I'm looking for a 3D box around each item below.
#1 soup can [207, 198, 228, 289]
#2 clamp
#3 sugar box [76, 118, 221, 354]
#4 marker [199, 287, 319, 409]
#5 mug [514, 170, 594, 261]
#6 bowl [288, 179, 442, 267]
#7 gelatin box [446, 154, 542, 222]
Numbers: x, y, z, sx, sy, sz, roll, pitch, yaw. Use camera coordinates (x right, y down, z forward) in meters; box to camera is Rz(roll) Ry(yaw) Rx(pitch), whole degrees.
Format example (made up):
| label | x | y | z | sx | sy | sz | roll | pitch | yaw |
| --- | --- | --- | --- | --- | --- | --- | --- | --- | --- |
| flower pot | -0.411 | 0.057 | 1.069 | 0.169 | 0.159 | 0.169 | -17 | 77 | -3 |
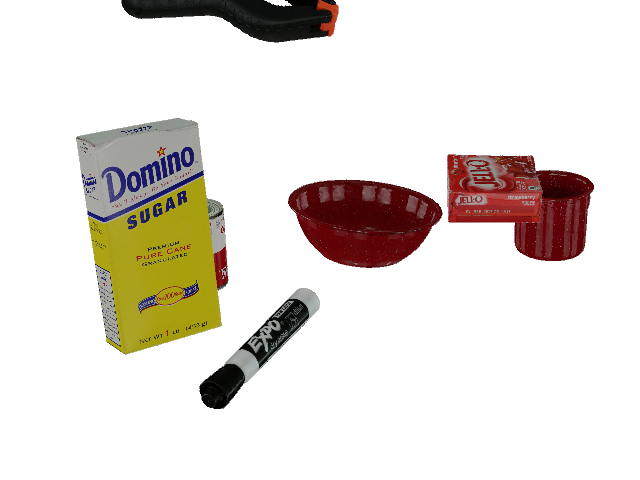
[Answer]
| label | x | y | z | sx | sy | sz | roll | pitch | yaw |
| --- | --- | --- | --- | --- | --- | --- | --- | --- | --- |
| soup can | -0.151 | 0.006 | 1.327 | 0.068 | 0.102 | 0.068 | -1 | 25 | 0 |
| clamp | -0.067 | -0.215 | 0.877 | 0.171 | 0.120 | 0.039 | 13 | -26 | -5 |
| sugar box | -0.137 | -0.005 | 0.870 | 0.093 | 0.176 | 0.048 | -16 | 21 | -30 |
| marker | -0.035 | 0.063 | 0.635 | 0.020 | 0.020 | 0.121 | 0 | 25 | 30 |
| mug | 0.276 | -0.032 | 1.247 | 0.093 | 0.081 | 0.117 | 20 | 33 | 41 |
| bowl | 0.045 | -0.013 | 1.120 | 0.162 | 0.055 | 0.162 | 4 | 21 | -2 |
| gelatin box | 0.140 | -0.044 | 0.873 | 0.073 | 0.030 | 0.089 | 1 | 24 | 6 |
